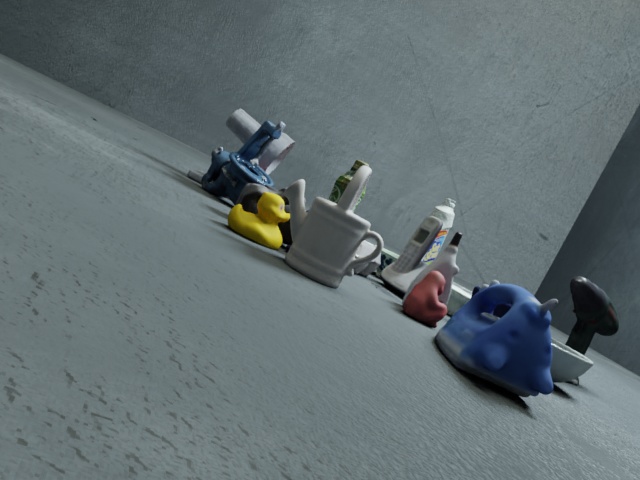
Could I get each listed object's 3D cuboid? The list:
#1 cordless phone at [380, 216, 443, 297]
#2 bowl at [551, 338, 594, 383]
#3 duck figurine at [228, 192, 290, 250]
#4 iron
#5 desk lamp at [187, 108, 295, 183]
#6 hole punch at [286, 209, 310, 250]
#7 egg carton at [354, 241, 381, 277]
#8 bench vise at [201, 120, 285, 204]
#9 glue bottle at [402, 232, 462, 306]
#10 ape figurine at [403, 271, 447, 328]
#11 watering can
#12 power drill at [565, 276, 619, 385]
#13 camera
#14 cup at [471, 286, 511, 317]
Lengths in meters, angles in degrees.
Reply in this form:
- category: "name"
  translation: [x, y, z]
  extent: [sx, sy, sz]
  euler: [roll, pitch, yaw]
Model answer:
- category: "cordless phone"
  translation: [0.226, 0.043, 1.226]
  extent: [0.094, 0.185, 0.147]
  euler: [23, 7, -40]
- category: "bowl"
  translation: [0.406, 0.214, 1.056]
  extent: [0.167, 0.075, 0.167]
  euler: [27, 5, -2]
- category: "duck figurine"
  translation: [-0.098, -0.042, 0.977]
  extent: [0.105, 0.086, 0.077]
  euler: [25, 5, -19]
- category: "iron"
  translation: [0.250, 0.120, 0.828]
  extent: [0.119, 0.141, 0.258]
  euler: [26, 5, -10]
- category: "desk lamp"
  translation: [-0.195, -0.211, 1.458]
  extent: [0.203, 0.213, 0.118]
  euler: [27, 5, 1]
- category: "hole punch"
  translation: [0.010, 0.004, 1.044]
  extent: [0.101, 0.091, 0.109]
  euler: [29, 5, 19]
- category: "egg carton"
  translation: [0.063, 0.026, 1.215]
  extent: [0.107, 0.069, 0.151]
  euler: [30, 6, 29]
- category: "bench vise"
  translation: [-0.176, -0.190, 1.306]
  extent: [0.207, 0.220, 0.122]
  euler: [29, 5, 20]
- category: "glue bottle"
  translation: [0.224, 0.064, 1.075]
  extent: [0.078, 0.173, 0.037]
  euler: [26, 5, -10]
- category: "ape figurine"
  translation: [0.192, 0.099, 1.015]
  extent: [0.076, 0.092, 0.077]
  euler: [24, 6, -29]
- category: "watering can"
  translation: [0.022, -0.035, 0.910]
  extent: [0.173, 0.194, 0.100]
  euler: [26, 5, -14]
- category: "power drill"
  translation: [0.548, 0.195, 1.214]
  extent: [0.231, 0.208, 0.075]
  euler: [22, 7, -42]
- category: "camera"
  translation: [-0.077, -0.051, 1.093]
  extent: [0.144, 0.101, 0.136]
  euler: [25, 6, -26]
- category: "cup"
  translation: [0.360, 0.163, 1.218]
  extent: [0.118, 0.095, 0.091]
  euler: [25, 6, -25]
